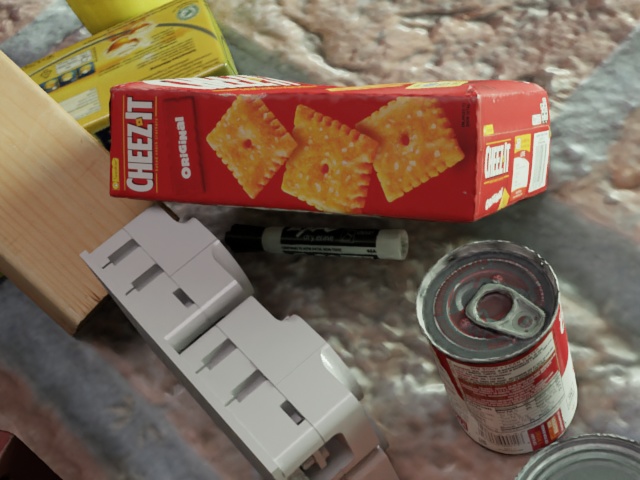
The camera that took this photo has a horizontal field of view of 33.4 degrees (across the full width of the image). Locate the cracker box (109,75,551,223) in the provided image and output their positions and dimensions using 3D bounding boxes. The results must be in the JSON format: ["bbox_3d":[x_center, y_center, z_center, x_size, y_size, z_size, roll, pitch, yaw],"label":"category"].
[{"bbox_3d":[0.011,-0.059,0.619,0.214,0.164,0.072,6,101,24],"label":"cracker box"}]

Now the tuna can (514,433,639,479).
[{"bbox_3d":[0.132,0.137,0.504,0.086,0.033,0.086,-11,51,13],"label":"tuna can"}]

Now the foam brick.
[{"bbox_3d":[-0.182,0.142,0.591,0.051,0.078,0.053,7,56,27],"label":"foam brick"}]

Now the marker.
[{"bbox_3d":[-0.004,0.001,0.672,0.121,0.020,0.020,2,55,22],"label":"marker"}]

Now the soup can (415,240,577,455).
[{"bbox_3d":[0.091,0.057,0.537,0.068,0.102,0.068,-10,51,13],"label":"soup can"}]

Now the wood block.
[{"bbox_3d":[-0.196,-0.045,0.660,0.206,0.090,0.090,44,73,-4],"label":"wood block"}]
